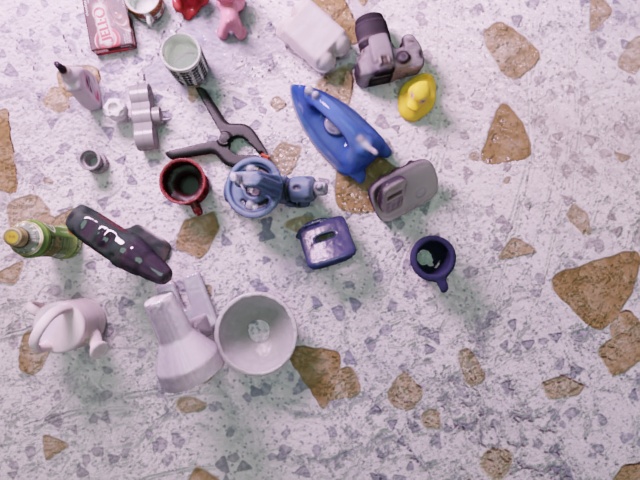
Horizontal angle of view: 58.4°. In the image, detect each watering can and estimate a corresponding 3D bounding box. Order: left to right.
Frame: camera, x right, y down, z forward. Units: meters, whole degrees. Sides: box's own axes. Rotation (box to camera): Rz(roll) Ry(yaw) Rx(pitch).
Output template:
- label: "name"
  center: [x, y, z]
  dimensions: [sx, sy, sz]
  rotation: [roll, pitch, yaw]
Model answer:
- label: "watering can"
  center: [-0.485, 0.167, 1.098]
  dimensions: [0.173, 0.194, 0.101]
  rotation: [8, 87, -1]

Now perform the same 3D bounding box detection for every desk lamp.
- label: "desk lamp"
  center: [-0.263, 0.172, 1.093]
  dimensions: [0.118, 0.213, 0.203]
  rotation: [-22, 88, -2]

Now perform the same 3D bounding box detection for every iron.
- label: "iron"
  center: [0.028, -0.241, 1.156]
  dimensions: [0.258, 0.141, 0.119]
  rotation: [45, 87, 1]

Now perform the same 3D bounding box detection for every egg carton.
- label: "egg carton"
  center: [-0.013, -0.427, 1.201]
  dimensions: [0.150, 0.069, 0.107]
  rotation: [41, 87, 1]

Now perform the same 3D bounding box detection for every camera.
- label: "camera"
  center: [0.133, -0.404, 1.187]
  dimensions: [0.143, 0.100, 0.137]
  rotation: [-14, 87, -2]

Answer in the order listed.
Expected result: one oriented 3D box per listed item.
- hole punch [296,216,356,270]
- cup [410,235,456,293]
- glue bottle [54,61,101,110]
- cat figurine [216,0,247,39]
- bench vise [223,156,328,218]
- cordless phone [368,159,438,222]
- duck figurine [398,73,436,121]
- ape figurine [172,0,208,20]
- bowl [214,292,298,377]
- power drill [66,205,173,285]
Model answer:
- label: "hole punch"
  center: [0.011, 0.004, 1.169]
  dimensions: [0.108, 0.091, 0.101]
  rotation: [-19, 88, -2]
- label: "cup"
  center: [0.228, 0.050, 1.170]
  dimensions: [0.091, 0.095, 0.118]
  rotation: [-21, 88, -2]
- label: "glue bottle"
  center: [-0.483, -0.316, 1.132]
  dimensions: [0.037, 0.173, 0.078]
  rotation: [-15, 87, -2]
- label: "cat figurine"
  center: [-0.191, -0.493, 1.176]
  dimensions: [0.067, 0.117, 0.128]
  rotation: [-6, 87, -1]
- label: "bench vise"
  center: [-0.094, -0.115, 1.108]
  dimensions: [0.207, 0.219, 0.121]
  rotation: [-17, 87, -2]
- label: "cordless phone"
  center: [0.171, -0.107, 1.131]
  dimensions: [0.147, 0.185, 0.094]
  rotation: [-32, 88, -2]
- label: "duck figurine"
  center: [0.207, -0.305, 1.191]
  dimensions: [0.077, 0.086, 0.104]
  rotation: [28, 87, 1]
- label: "ape figurine"
  center: [-0.273, -0.513, 1.188]
  dimensions: [0.078, 0.092, 0.076]
  rotation: [-6, 87, -1]
- label: "bowl"
  center: [-0.127, 0.187, 1.165]
  dimensions: [0.167, 0.074, 0.167]
  rotation: [0, 87, -1]
- label: "power drill"
  center: [-0.361, 0.014, 1.101]
  dimensions: [0.229, 0.208, 0.076]
  rotation: [30, 87, 1]
